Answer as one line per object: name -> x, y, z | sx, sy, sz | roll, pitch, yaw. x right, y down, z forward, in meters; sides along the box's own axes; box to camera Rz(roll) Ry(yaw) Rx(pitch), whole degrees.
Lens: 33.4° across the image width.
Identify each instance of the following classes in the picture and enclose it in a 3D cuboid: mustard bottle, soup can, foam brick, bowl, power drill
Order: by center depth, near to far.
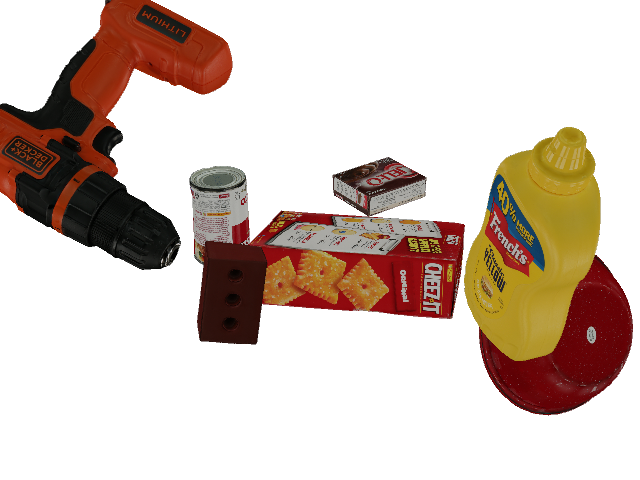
mustard bottle -> 0.149, -0.005, 0.734 | 0.058, 0.096, 0.192 | -11, -37, -14
power drill -> -0.143, -0.083, 0.765 | 0.184, 0.187, 0.057 | 30, -30, 9
foam brick -> -0.079, 0.045, 0.940 | 0.053, 0.078, 0.051 | 4, 14, -10
bowl -> 0.225, 0.081, 0.958 | 0.161, 0.162, 0.055 | 0, 2, -24
soup can -> -0.118, -0.029, 1.254 | 0.068, 0.102, 0.068 | -1, 28, 0

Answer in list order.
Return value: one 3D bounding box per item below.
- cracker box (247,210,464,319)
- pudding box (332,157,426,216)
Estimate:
cracker box -> 0.041, 0.024, 1.138 | 0.214, 0.072, 0.164 | 5, 15, 10
pudding box -> 0.088, -0.082, 1.596 | 0.113, 0.039, 0.090 | -22, 35, -30
